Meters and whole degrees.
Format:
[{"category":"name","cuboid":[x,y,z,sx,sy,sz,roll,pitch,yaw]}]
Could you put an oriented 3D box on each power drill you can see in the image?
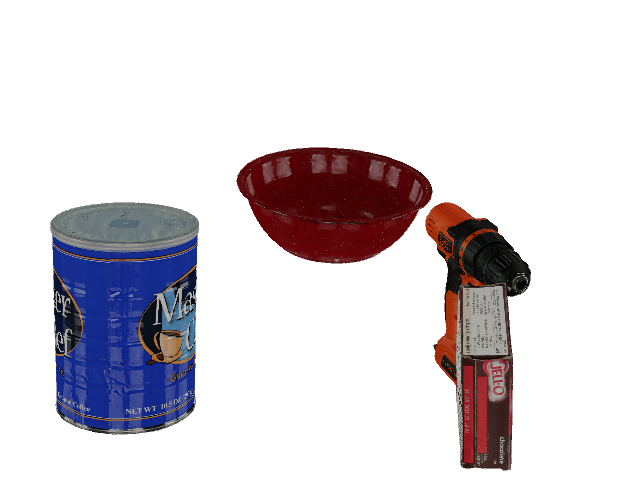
[{"category":"power drill","cuboid":[0.167,0.069,1.122,0.057,0.188,0.184,-9,25,-14]}]

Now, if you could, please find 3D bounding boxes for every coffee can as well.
[{"category":"coffee can","cuboid":[-0.140,0.053,0.766,0.103,0.140,0.103,3,17,-1]}]

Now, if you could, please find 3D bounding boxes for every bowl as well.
[{"category":"bowl","cuboid":[0.010,-0.025,0.888,0.162,0.055,0.162,3,25,-1]}]

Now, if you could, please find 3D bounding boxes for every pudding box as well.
[{"category":"pudding box","cuboid":[0.116,0.093,0.754,0.039,0.090,0.113,0,24,5]}]
